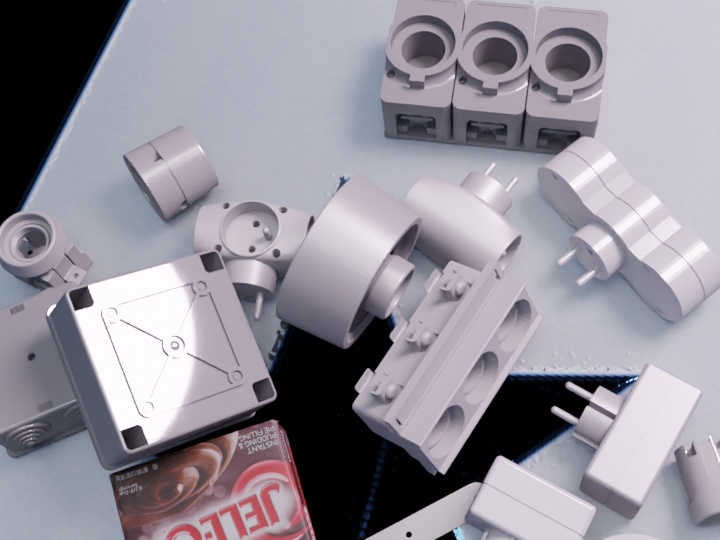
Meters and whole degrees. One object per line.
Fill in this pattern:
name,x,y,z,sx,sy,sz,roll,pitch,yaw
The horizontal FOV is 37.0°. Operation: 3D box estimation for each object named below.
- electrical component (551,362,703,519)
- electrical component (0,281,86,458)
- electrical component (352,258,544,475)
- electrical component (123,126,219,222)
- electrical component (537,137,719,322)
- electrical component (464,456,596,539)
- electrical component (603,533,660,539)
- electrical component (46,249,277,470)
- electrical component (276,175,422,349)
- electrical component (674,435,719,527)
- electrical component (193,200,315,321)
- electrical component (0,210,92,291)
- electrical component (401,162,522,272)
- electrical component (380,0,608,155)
electrical component,0.158,0.097,0.670,0.076,0.047,0.083,29,73,18
electrical component,-0.211,0.065,0.716,0.100,0.048,0.099,-22,67,-4
electrical component,0.055,0.058,0.686,0.063,0.078,0.121,23,70,37
electrical component,-0.133,-0.070,0.762,0.047,0.055,0.055,-33,69,-13
electrical component,0.165,-0.018,0.714,0.074,0.052,0.138,-37,70,-10
electrical component,0.093,0.163,0.646,0.066,0.047,0.076,27,73,10
electrical component,0.158,0.197,0.627,0.080,0.051,0.080,-2,68,4
electrical component,-0.125,0.055,0.676,0.109,0.056,0.108,-17,80,-33
electrical component,0.000,0.000,0.695,0.060,0.108,0.108,30,73,10
electrical component,0.216,0.129,0.657,0.040,0.040,0.046,-13,62,0
electrical component,-0.074,-0.004,0.734,0.077,0.044,0.079,5,68,7
electrical component,-0.222,-0.011,0.745,0.066,0.055,0.048,26,72,15
electrical component,0.077,-0.040,0.735,0.077,0.044,0.079,35,73,16
electrical component,0.095,-0.140,0.765,0.150,0.061,0.089,7,69,8
